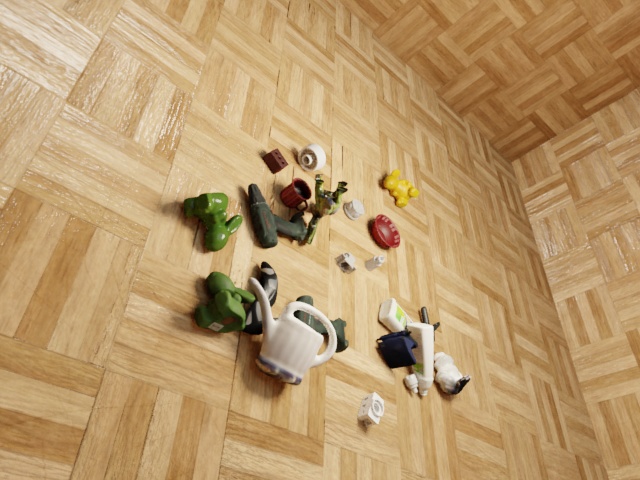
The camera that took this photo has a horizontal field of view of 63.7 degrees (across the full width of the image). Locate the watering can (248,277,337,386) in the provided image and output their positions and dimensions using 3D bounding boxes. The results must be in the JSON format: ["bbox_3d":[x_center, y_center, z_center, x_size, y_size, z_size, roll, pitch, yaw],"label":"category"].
[{"bbox_3d":[-0.105,0.266,1.434,0.344,0.227,0.104,35,-15,-24],"label":"watering can"}]

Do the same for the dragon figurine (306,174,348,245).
[{"bbox_3d":[0.005,-0.091,1.802,0.122,0.239,0.417,17,22,-2],"label":"dragon figurine"}]

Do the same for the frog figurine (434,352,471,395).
[{"bbox_3d":[0.495,0.522,2.018,0.138,0.120,0.161,-11,36,-44],"label":"frog figurine"}]
